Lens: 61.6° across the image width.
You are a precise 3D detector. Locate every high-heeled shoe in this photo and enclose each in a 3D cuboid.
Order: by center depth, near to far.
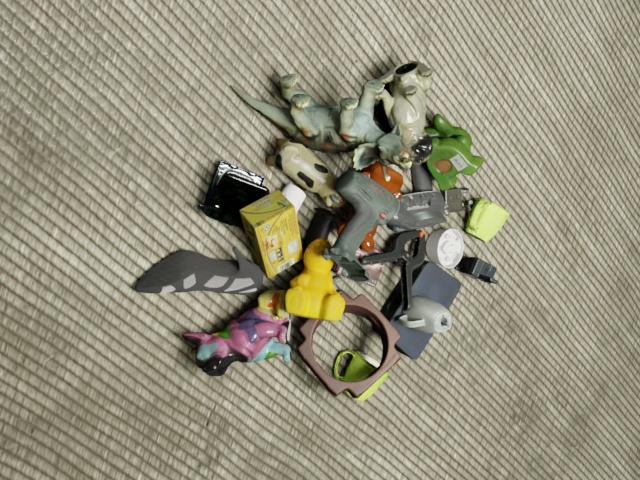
[{"bbox_3d":[-0.246,0.092,1.130,0.249,0.086,0.145,-18,135,-4],"label":"high-heeled shoe"}]

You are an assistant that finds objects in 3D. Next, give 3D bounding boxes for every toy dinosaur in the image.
[{"bbox_3d":[0.016,-0.240,1.141,0.191,0.405,0.131,83,28,-45],"label":"toy dinosaur"}]

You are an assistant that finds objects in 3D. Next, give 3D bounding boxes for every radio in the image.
[{"bbox_3d":[0.240,0.167,1.341,0.131,0.073,0.229,38,78,-22],"label":"radio"}]

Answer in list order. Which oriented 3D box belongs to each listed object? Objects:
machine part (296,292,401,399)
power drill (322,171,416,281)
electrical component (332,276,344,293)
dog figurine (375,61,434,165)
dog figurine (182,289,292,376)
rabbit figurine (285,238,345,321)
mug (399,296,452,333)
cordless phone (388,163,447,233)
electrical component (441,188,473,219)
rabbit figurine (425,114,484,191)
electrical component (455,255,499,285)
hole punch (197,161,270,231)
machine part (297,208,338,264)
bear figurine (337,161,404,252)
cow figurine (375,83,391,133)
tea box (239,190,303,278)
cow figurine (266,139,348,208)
[{"bbox_3d":[0.064,0.237,1.213,0.201,0.087,0.201,-39,75,-16],"label":"machine part"},{"bbox_3d":[0.103,-0.019,1.119,0.231,0.086,0.207,40,71,-34],"label":"power drill"},{"bbox_3d":[0.010,0.117,1.258,0.094,0.021,0.063,-15,102,-22],"label":"electrical component"},{"bbox_3d":[0.210,-0.284,1.206,0.172,0.121,0.190,-53,134,-27],"label":"dog figurine"},{"bbox_3d":[-0.173,0.195,1.139,0.219,0.192,0.108,-4,137,-1],"label":"dog figurine"},{"bbox_3d":[-0.003,0.084,1.155,0.122,0.162,0.173,6,84,3],"label":"rabbit figurine"},{"bbox_3d":[0.244,0.178,1.243,0.109,0.107,0.080,-6,95,-26],"label":"mug"},{"bbox_3d":[0.228,-0.117,1.312,0.146,0.089,0.184,-9,88,-23],"label":"cordless phone"},{"bbox_3d":[0.344,-0.094,1.373,0.102,0.045,0.078,-2,98,-24],"label":"electrical component"},{"bbox_3d":[0.312,-0.224,1.314,0.159,0.121,0.170,41,41,-5],"label":"rabbit figurine"},{"bbox_3d":[0.414,0.078,1.383,0.075,0.119,0.047,25,86,-22],"label":"electrical component"},{"bbox_3d":[-0.177,-0.094,1.126,0.142,0.092,0.115,19,117,-28],"label":"hole punch"},{"bbox_3d":[-0.003,-0.004,1.232,0.084,0.039,0.138,15,91,-17],"label":"machine part"},{"bbox_3d":[0.110,-0.084,1.244,0.120,0.132,0.195,23,102,-23],"label":"bear figurine"},{"bbox_3d":[0.171,-0.287,1.262,0.098,0.068,0.167,3,92,-20],"label":"cow figurine"},{"bbox_3d":[-0.098,-0.010,1.125,0.098,0.068,0.169,-30,142,-20],"label":"tea box"},{"bbox_3d":[-0.012,-0.141,1.163,0.194,0.127,0.085,38,82,-21],"label":"cow figurine"}]
